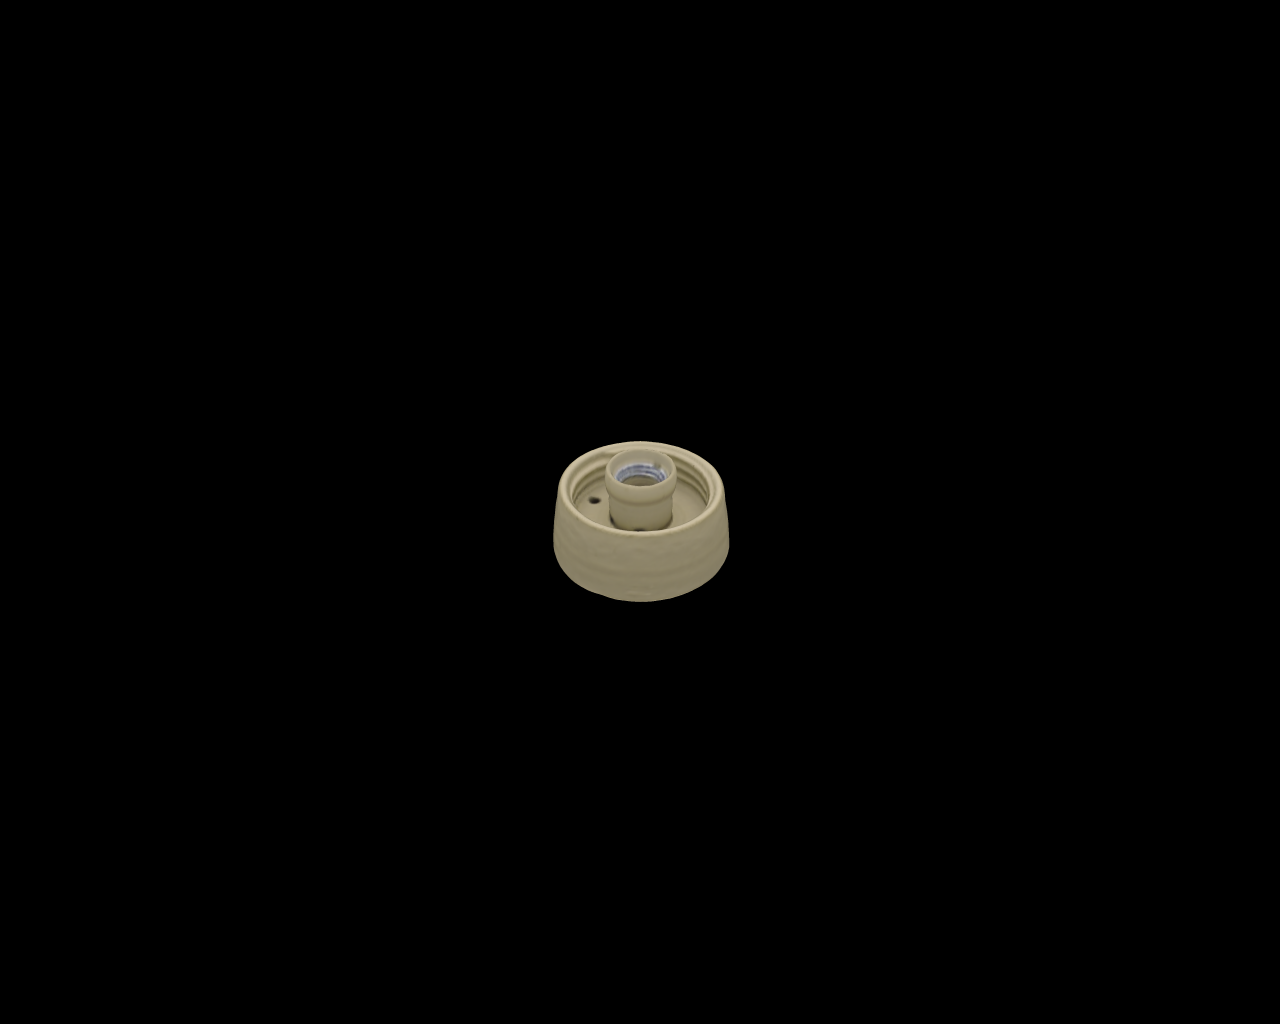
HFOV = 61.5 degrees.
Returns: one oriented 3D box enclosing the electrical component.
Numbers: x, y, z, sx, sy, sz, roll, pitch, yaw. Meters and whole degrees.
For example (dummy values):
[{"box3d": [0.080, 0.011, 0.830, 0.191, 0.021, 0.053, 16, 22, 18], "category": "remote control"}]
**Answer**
[{"box3d": [0.001, -0.003, 0.650, 0.108, 0.060, 0.108, 0, 37, 0], "category": "electrical component"}]
